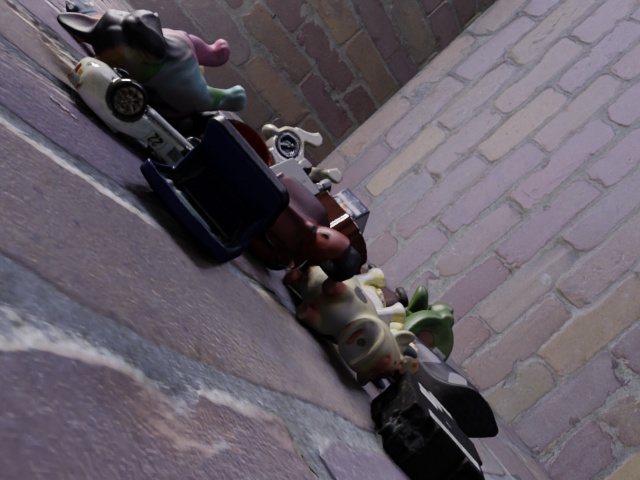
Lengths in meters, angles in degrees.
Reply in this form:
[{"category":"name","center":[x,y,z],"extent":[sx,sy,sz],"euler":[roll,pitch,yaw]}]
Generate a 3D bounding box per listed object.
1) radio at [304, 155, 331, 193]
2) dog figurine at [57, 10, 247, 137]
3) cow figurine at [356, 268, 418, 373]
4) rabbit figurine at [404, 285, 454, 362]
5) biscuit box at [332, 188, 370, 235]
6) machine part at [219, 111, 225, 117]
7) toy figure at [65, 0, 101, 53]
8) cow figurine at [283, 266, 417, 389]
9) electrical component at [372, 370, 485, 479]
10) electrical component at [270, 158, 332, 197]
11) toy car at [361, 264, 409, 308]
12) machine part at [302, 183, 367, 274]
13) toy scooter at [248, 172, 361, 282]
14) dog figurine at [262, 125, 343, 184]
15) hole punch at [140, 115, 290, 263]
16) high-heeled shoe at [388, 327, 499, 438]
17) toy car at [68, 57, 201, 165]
[{"category":"radio","center":[-0.071,-0.132,1.196],"extent":[0.073,0.131,0.230],"euler":[42,7,-36]},{"category":"dog figurine","center":[-0.215,-0.202,0.661],"extent":[0.219,0.192,0.108],"euler":[-4,77,-49]},{"category":"cow figurine","center":[0.067,0.116,0.727],"extent":[0.167,0.098,0.068],"euler":[-115,-164,-51]},{"category":"rabbit figurine","center":[0.167,0.163,0.996],"extent":[0.121,0.159,0.170],"euler":[37,-9,-10]},{"category":"biscuit box","center":[0.029,0.000,0.929],"extent":[0.063,0.059,0.202],"euler":[48,-26,21]},{"category":"machine part","center":[-0.187,-0.182,0.886],"extent":[0.243,0.079,0.079],"euler":[47,5,-27]},{"category":"toy figure","center":[-0.309,-0.285,0.768],"extent":[0.154,0.058,0.064],"euler":[43,-1,1]},{"category":"cow figurine","center":[0.035,0.094,0.637],"extent":[0.127,0.085,0.195],"euler":[39,7,-25]},{"category":"electrical component","center":[0.111,0.203,0.558],"extent":[0.115,0.058,0.134],"euler":[50,5,3]},{"category":"electrical component","center":[-0.044,-0.072,0.703],"extent":[0.078,0.102,0.045],"euler":[49,-37,5]},{"category":"toy car","center":[0.091,0.096,1.012],"extent":[0.202,0.089,0.053],"euler":[-141,-143,-68]},{"category":"machine part","center":[-0.002,-0.003,0.842],"extent":[0.179,0.056,0.179],"euler":[45,-26,29]},{"category":"toy scooter","center":[-0.044,-0.020,0.604],"extent":[0.184,0.075,0.135],"euler":[12,-33,52]},{"category":"dog figurine","center":[-0.076,-0.118,0.985],"extent":[0.191,0.121,0.172],"euler":[-14,-73,56]},{"category":"hole punch","center":[-0.104,-0.035,0.508],"extent":[0.142,0.092,0.116],"euler":[46,-27,1]},{"category":"high-heeled shoe","center":[0.156,0.199,0.812],"extent":[0.248,0.086,0.145],"euler":[40,9,-15]},{"category":"toy car","center":[-0.177,-0.115,0.582],"extent":[0.201,0.056,0.074],"euler":[44,-1,-43]}]
